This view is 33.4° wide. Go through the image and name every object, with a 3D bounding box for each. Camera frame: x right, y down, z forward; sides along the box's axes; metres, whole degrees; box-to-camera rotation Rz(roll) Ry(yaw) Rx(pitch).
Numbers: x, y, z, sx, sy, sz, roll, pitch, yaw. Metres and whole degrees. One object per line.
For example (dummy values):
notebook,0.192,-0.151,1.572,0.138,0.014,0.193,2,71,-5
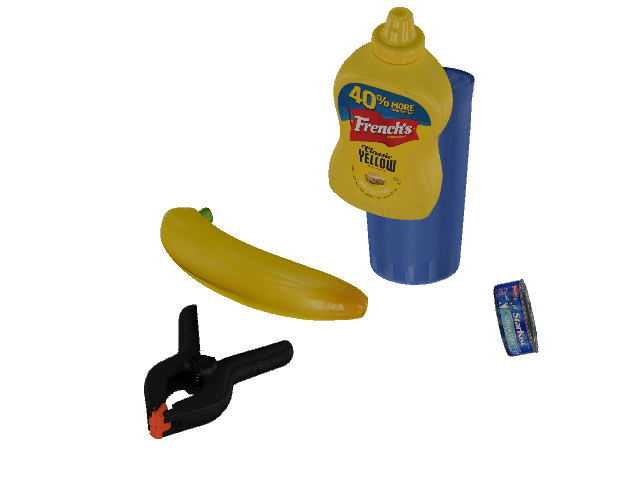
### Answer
mustard bottle,0.058,-0.105,0.867,0.096,0.192,0.058,20,49,16
pitcher,0.117,-0.080,1.248,0.149,0.243,0.145,-5,23,-7
tuna can,0.224,0.089,1.224,0.034,0.086,0.086,-12,-3,15
clamp,-0.117,0.118,0.990,0.120,0.039,0.171,20,31,26
banana,-0.053,0.011,0.704,0.069,0.037,0.198,-19,31,-32
